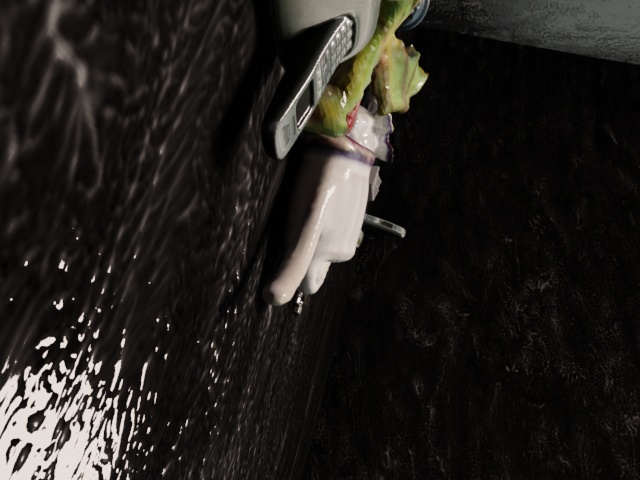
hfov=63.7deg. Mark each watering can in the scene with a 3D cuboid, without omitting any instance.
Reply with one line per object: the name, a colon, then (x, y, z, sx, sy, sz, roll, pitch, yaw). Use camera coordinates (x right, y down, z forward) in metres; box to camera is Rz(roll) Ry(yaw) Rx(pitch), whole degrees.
watering can: (0.002, -0.034, 0.667, 0.348, 0.104, 0.224, -16, 118, -82)

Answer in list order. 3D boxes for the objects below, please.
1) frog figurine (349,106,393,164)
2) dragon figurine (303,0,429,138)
frog figurine: (0.046, -0.163, 0.910, 0.161, 0.124, 0.134, -32, 159, -25)
dragon figurine: (0.099, -0.273, 0.639, 0.416, 0.123, 0.237, -46, 149, -26)
